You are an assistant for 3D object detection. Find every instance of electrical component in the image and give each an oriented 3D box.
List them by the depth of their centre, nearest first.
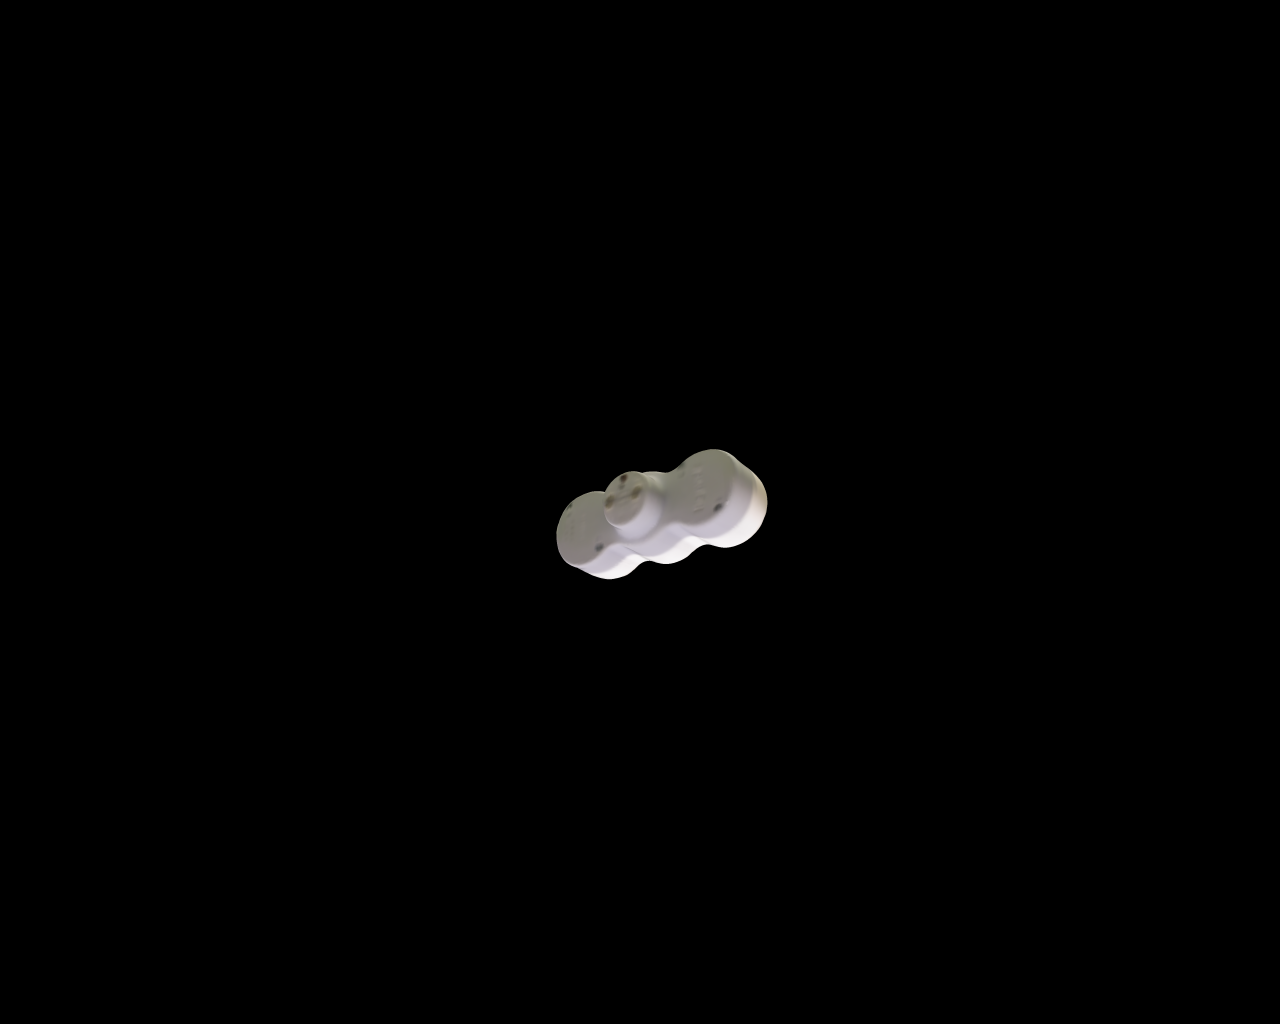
[{"bbox_3d":[0.001,-0.003,0.650,0.138,0.052,0.073,-18,-32,31],"label":"electrical component"}]
